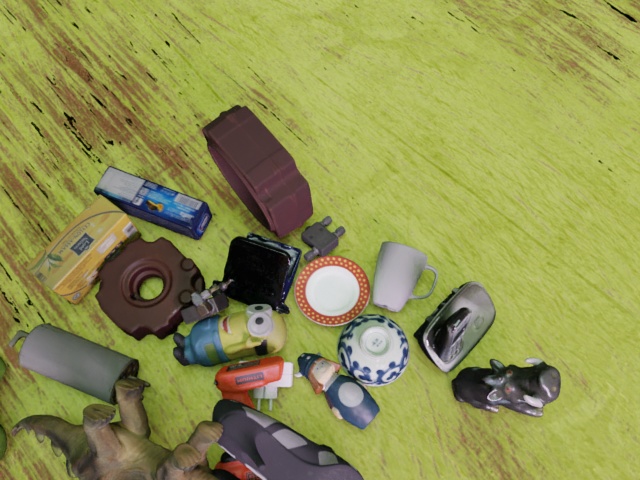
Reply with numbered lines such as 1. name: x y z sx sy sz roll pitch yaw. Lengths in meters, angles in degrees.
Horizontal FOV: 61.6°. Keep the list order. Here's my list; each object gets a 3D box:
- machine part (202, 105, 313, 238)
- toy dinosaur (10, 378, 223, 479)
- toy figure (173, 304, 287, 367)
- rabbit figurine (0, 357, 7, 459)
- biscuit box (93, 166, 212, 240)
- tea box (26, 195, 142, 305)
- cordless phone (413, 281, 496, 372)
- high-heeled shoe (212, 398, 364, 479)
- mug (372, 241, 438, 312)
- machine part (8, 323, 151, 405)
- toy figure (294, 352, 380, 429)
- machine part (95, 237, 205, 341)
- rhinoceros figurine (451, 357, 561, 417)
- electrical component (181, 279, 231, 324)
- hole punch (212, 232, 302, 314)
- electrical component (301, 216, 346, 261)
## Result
1. machine part: -0.105 -0.112 0.916 0.087 0.201 0.201 -37 72 -12
2. toy dinosaur: -0.273 0.302 0.734 0.472 0.105 0.198 16 106 28
3. toy figure: -0.143 0.157 0.870 0.180 0.089 0.082 -18 64 6
4. rabbit figurine: -0.525 0.258 0.807 0.121 0.159 0.170 -30 86 -22
5. biscuit box: -0.300 -0.065 0.973 0.203 0.062 0.059 21 69 8
6. tea box: -0.399 0.018 0.920 0.068 0.098 0.169 36 70 13
7. cordless phone: 0.220 0.117 0.833 0.089 0.184 0.146 41 74 20
8. high-heeled shoe: -0.044 0.303 0.765 0.086 0.248 0.145 -55 34 -4
9. mug: 0.139 0.070 0.914 0.110 0.081 0.107 22 81 4
10. machine part: -0.383 0.196 0.858 0.243 0.079 0.079 20 69 9
11. toy figure: 0.025 0.231 0.857 0.155 0.057 0.064 40 35 16
12. machine part: -0.290 0.080 0.917 0.179 0.056 0.179 -1 68 1
13. rhinoceros figurine: 0.278 0.212 0.797 0.112 0.190 0.073 25 67 -19
14. electrical component: -0.181 0.098 0.863 0.078 0.102 0.045 -20 91 17
15. hole punch: -0.099 0.052 0.920 0.142 0.092 0.115 18 105 6
16. electrical component: -0.002 -0.003 0.961 0.094 0.021 0.063 -40 59 -21
